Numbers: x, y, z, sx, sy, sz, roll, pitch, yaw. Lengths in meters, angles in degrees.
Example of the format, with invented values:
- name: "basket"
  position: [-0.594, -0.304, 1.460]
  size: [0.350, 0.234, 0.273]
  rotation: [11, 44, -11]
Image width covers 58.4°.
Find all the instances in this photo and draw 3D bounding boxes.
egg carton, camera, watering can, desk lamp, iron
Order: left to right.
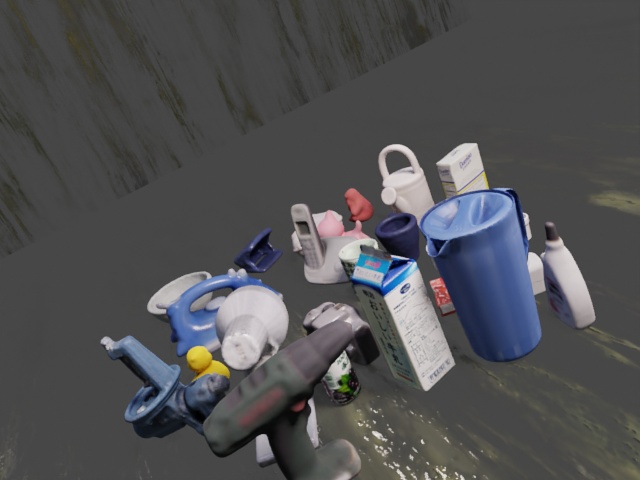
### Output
- name: "iron"
  position: [-0.216, 0.136, 1.233]
  size: [0.259, 0.142, 0.118]
  rotation: [-31, 25, -15]
- name: "desk lamp"
  position: [-0.088, 0.197, 0.894]
  size: [0.118, 0.214, 0.203]
  rotation: [-23, 24, 3]
- name: "egg carton"
  position: [-0.006, -0.015, 1.443]
  size: [0.107, 0.069, 0.150]
  rotation: [-11, 27, 28]
- name: "camera"
  position: [0.008, 0.176, 0.991]
  size: [0.137, 0.101, 0.142]
  rotation: [-35, 26, -23]
- name: "watering can"
  position: [0.197, -0.129, 1.335]
  size: [0.100, 0.194, 0.173]
  rotation: [-17, 25, 16]

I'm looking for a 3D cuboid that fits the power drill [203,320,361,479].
- name: "power drill"
  position: [-0.026, 0.237, 0.759]
  size: [0.230, 0.209, 0.075]
  rotation: [-29, 24, -10]

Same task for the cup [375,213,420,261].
- name: "cup"
  position: [0.171, -0.002, 1.217]
  size: [0.091, 0.095, 0.117]
  rotation: [-21, 24, 7]

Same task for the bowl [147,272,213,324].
- name: "bowl"
  position: [-0.325, 0.152, 1.384]
  size: [0.167, 0.075, 0.167]
  rotation: [-20, 24, 10]

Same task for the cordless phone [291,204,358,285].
- name: "cordless phone"
  position: [0.011, 0.004, 1.240]
  size: [0.147, 0.185, 0.094]
  rotation: [-5, 30, 36]

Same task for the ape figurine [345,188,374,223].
- name: "ape figurine"
  position: [0.093, -0.091, 1.482]
  size: [0.076, 0.092, 0.078]
  rotation: [-14, 26, 22]

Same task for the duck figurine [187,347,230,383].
- name: "duck figurine"
  position: [-0.220, 0.244, 1.079]
  size: [0.077, 0.086, 0.104]
  rotation: [-23, 24, 2]

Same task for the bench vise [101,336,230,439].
- name: "bench vise"
  position: [-0.258, 0.233, 0.969]
  size: [0.207, 0.220, 0.121]
  rotation: [-23, 24, 4]

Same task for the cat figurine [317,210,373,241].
- name: "cat figurine"
  position: [0.047, -0.014, 1.331]
  size: [0.127, 0.118, 0.067]
  rotation: [-8, 28, 32]

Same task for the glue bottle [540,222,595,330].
- name: "glue bottle"
  position: [0.355, 0.047, 0.844]
  size: [0.037, 0.173, 0.078]
  rotation: [-26, 24, -5]

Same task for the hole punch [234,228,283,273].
- name: "hole punch"
  position: [-0.169, 0.029, 1.476]
  size: [0.100, 0.091, 0.109]
  rotation: [-5, 30, 37]
